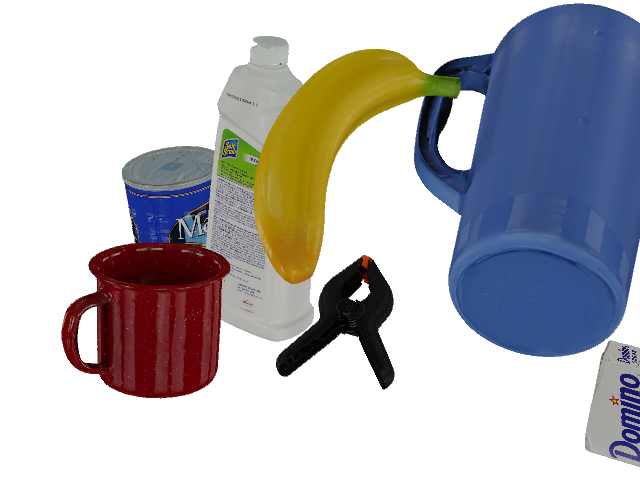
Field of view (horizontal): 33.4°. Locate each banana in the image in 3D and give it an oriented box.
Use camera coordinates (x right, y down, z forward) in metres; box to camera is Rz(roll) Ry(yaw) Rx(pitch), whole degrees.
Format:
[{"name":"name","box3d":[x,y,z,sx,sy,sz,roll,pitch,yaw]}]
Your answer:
[{"name":"banana","box3d":[0.008,-0.054,0.560,0.070,0.037,0.197,22,46,19]}]

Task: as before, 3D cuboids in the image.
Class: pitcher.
[{"name":"pitcher","box3d":[0.151,-0.045,0.726,0.149,0.242,0.145,-26,-61,39]}]

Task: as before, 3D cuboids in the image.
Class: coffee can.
[{"name":"coffee can","box3d":[-0.145,-0.015,1.113,0.103,0.140,0.103,-4,27,2]}]

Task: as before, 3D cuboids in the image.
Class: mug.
[{"name":"mug","box3d":[-0.117,0.055,0.709,0.117,0.081,0.093,-13,24,-42]}]

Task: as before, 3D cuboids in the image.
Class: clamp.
[{"name":"clamp","box3d":[0.039,0.086,1.106,0.120,0.171,0.039,16,-39,17]}]

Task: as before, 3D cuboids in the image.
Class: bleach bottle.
[{"name":"bleach bottle","box3d":[-0.046,-0.045,0.908,0.103,0.251,0.067,21,29,28]}]

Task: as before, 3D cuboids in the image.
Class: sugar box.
[{"name":"sugar box","box3d":[0.311,0.151,0.869,0.176,0.093,0.048,13,24,20]}]
